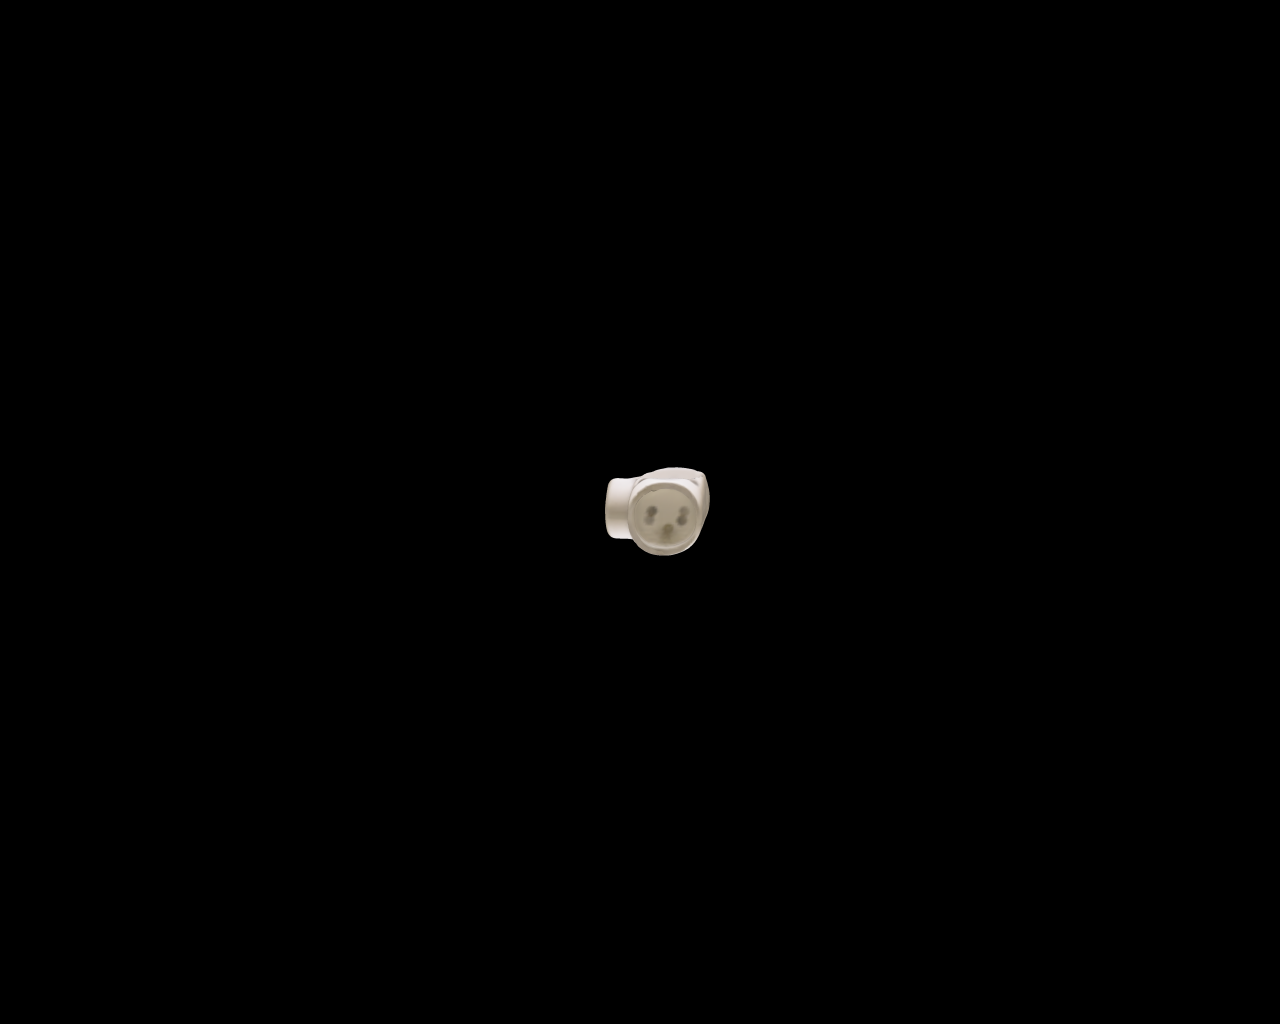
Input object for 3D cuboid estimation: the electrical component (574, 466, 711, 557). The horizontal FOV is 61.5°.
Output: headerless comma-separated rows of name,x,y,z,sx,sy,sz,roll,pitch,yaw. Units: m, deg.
electrical component,0.001,-0.003,0.650,0.079,0.044,0.077,1,9,7
